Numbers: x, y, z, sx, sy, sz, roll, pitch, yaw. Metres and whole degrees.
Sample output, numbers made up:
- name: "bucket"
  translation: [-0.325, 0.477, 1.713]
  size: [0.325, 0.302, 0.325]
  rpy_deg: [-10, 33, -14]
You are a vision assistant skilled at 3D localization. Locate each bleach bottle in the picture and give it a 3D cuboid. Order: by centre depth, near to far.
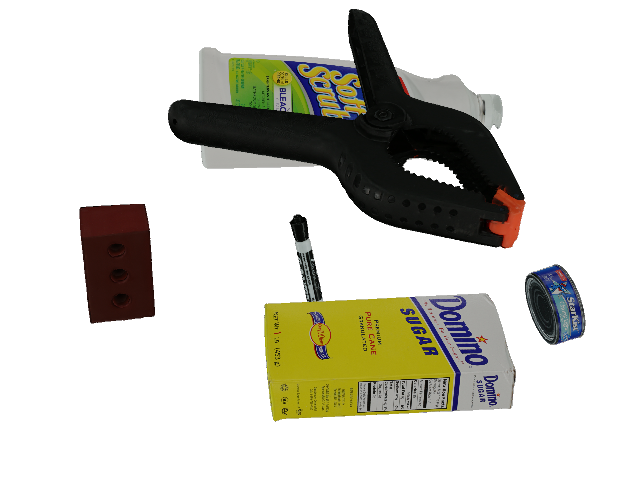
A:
- name: "bleach bottle"
  translation: [0.025, -0.112, 0.896]
  size: [0.250, 0.102, 0.068]
  rpy_deg: [-2, -29, -4]

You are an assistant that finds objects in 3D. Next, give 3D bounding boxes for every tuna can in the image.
- name: "tuna can"
  translation: [0.260, 0.072, 1.189]
  size: [0.033, 0.086, 0.086]
  rpy_deg: [-17, 2, -8]

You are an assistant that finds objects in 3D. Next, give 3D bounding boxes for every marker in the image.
- name: "marker"
  translation: [-0.015, 0.026, 1.193]
  size: [0.020, 0.121, 0.020]
  rpy_deg: [-9, 27, 5]

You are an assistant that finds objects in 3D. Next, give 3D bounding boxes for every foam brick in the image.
- name: "foam brick"
  translation: [-0.159, 0.017, 0.839]
  size: [0.053, 0.078, 0.051]
  rpy_deg: [-6, 27, -10]

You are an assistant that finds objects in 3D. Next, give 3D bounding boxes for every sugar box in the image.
- name: "sugar box"
  translation: [0.048, 0.084, 0.791]
  size: [0.176, 0.048, 0.093]
  rpy_deg: [-5, 35, -2]

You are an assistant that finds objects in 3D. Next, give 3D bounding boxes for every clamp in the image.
- name: "clamp"
  translation: [0.024, -0.057, 0.619]
  size: [0.164, 0.036, 0.210]
  rpy_deg: [-28, 52, -25]
